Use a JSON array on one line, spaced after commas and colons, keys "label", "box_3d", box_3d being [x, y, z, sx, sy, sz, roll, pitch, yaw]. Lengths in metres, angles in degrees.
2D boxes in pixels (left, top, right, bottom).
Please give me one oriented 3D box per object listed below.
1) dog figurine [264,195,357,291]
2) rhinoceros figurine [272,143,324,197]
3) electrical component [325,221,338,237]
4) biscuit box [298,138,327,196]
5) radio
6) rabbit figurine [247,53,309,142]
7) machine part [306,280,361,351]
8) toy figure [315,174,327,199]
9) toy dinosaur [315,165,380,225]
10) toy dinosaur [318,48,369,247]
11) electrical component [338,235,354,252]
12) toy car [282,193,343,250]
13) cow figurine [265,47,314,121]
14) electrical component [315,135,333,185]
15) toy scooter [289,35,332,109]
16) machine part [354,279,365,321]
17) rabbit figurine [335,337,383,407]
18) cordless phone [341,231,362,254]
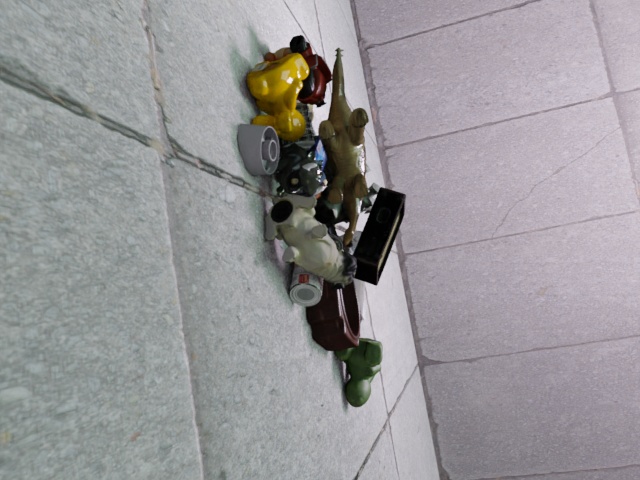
[{"label": "dog figurine", "box_3d": [-0.015, 0.005, 1.076, 0.190, 0.121, 0.172, 43, 22, -55]}, {"label": "rhinoceros figurine", "box_3d": [-0.046, -0.139, 1.094, 0.190, 0.112, 0.073, -114, -174, -62]}, {"label": "electrical component", "box_3d": [-0.003, -0.004, 1.277, 0.119, 0.075, 0.047, -70, 145, -71]}, {"label": "biscuit box", "box_3d": [-0.036, -0.168, 1.266, 0.203, 0.063, 0.059, -73, 148, -53]}, {"label": "radio", "box_3d": [0.151, -0.012, 1.366, 0.131, 0.073, 0.229, 79, 31, -64]}, {"label": "rabbit figurine", "box_3d": [-0.075, -0.277, 1.115, 0.162, 0.122, 0.173, -78, 154, -49]}, {"label": "machine part", "box_3d": [0.034, 0.151, 1.275, 0.201, 0.087, 0.201, 56, 26, -61]}, {"label": "toy figure", "box_3d": [-0.020, -0.132, 1.327, 0.057, 0.064, 0.154, 62, 22, -20]}, {"label": "toy dinosaur", "box_3d": [0.050, -0.096, 1.434, 0.131, 0.192, 0.405, 52, 32, 6]}, {"label": "toy dinosaur", "box_3d": [0.054, -0.219, 1.193, 0.198, 0.105, 0.471, 33, 56, -86]}, {"label": "electrical component", "box_3d": [0.044, -0.001, 1.435, 0.102, 0.045, 0.078, 30, 19, -14]}, {"label": "toy car", "box_3d": [-0.015, -0.027, 1.169, 0.201, 0.056, 0.073, 49, 1, -11]}, {"label": "cow figurine", "box_3d": [-0.063, -0.377, 1.331, 0.127, 0.086, 0.194, -60, 136, -61]}, {"label": "electrical component", "box_3d": [0.012, -0.239, 1.565, 0.134, 0.058, 0.115, 61, 20, -52]}, {"label": "toy scooter", "box_3d": [-0.016, -0.370, 1.236, 0.135, 0.075, 0.184, 37, 40, -52]}, {"label": "machine part", "box_3d": [0.083, 0.165, 1.477, 0.243, 0.079, 0.079, -78, 153, -60]}, {"label": "rabbit figurine", "box_3d": [0.096, 0.338, 1.386, 0.159, 0.121, 0.170, 38, 60, -79]}, {"label": "cordless phone", "box_3d": [0.071, 0.021, 1.546, 0.184, 0.088, 0.147, 18, 27, -37]}]
